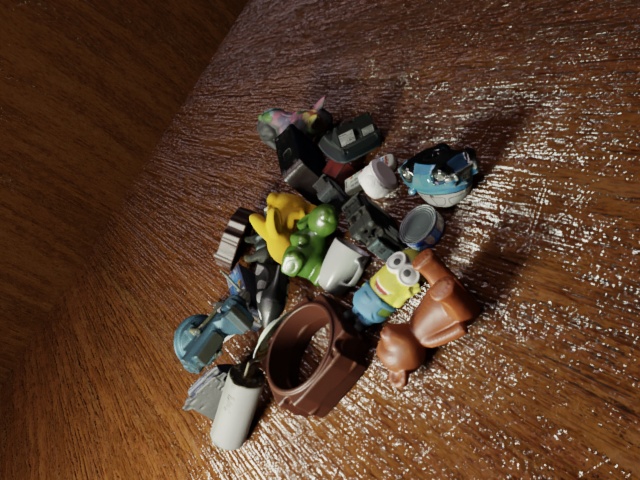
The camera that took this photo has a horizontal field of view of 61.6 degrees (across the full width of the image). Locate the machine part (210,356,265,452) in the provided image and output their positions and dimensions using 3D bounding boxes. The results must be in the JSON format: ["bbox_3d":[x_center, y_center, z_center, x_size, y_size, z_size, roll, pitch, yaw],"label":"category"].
[{"bbox_3d":[-0.167,0.337,1.086,0.079,0.079,0.243,-120,44,-55],"label":"machine part"}]

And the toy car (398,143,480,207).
[{"bbox_3d":[0.230,-0.114,0.998,0.109,0.102,0.162,-33,25,-18],"label":"toy car"}]

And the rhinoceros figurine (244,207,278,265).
[{"bbox_3d":[-0.140,-0.010,1.421,0.112,0.073,0.190,-33,39,35],"label":"rhinoceros figurine"}]

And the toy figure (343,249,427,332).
[{"bbox_3d":[0.123,0.089,0.978,0.180,0.082,0.089,-50,-4,23],"label":"toy figure"}]

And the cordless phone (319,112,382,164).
[{"bbox_3d":[0.053,-0.245,1.341,0.146,0.088,0.184,-30,15,-22],"label":"cordless phone"}]

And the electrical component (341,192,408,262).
[{"bbox_3d":[0.109,-0.019,1.062,0.058,0.114,0.134,-45,32,21],"label":"electrical component"}]

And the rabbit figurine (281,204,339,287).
[{"bbox_3d":[-0.002,-0.004,1.197,0.159,0.121,0.170,-93,27,-72],"label":"rabbit figurine"}]

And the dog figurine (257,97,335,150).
[{"bbox_3d":[-0.065,-0.337,1.530,0.219,0.191,0.108,-34,29,56],"label":"dog figurine"}]

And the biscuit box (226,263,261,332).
[{"bbox_3d":[-0.184,0.142,1.353,0.059,0.062,0.203,-49,32,12],"label":"biscuit box"}]

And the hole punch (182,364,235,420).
[{"bbox_3d":[-0.222,0.329,1.195,0.142,0.115,0.092,-42,26,20],"label":"hole punch"}]

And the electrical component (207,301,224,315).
[{"bbox_3d":[-0.273,0.196,1.461,0.094,0.021,0.063,0,61,53],"label":"electrical component"}]

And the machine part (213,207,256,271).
[{"bbox_3d":[-0.234,-0.005,1.480,0.179,0.056,0.179,2,-69,-90],"label":"machine part"}]

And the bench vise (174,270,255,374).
[{"bbox_3d":[-0.262,0.200,1.241,0.241,0.128,0.223,-9,50,52],"label":"bench vise"}]

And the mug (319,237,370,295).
[{"bbox_3d":[0.050,0.064,1.109,0.107,0.080,0.110,-61,37,11],"label":"mug"}]

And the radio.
[{"bbox_3d":[-0.045,-0.202,1.414,0.073,0.131,0.230,-41,35,19],"label":"radio"}]

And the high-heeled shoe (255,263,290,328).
[{"bbox_3d":[-0.118,0.129,1.260,0.249,0.086,0.145,155,126,-79],"label":"high-heeled shoe"}]

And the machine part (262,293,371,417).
[{"bbox_3d":[-0.014,0.219,1.038,0.201,0.087,0.201,-51,33,10],"label":"machine part"}]

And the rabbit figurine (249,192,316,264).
[{"bbox_3d":[-0.084,-0.026,1.295,0.122,0.162,0.173,-14,55,32],"label":"rabbit figurine"}]

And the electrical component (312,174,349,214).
[{"bbox_3d":[0.034,-0.101,1.275,0.048,0.074,0.119,-47,36,15],"label":"electrical component"}]

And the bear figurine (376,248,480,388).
[{"bbox_3d":[0.152,0.131,0.862,0.196,0.131,0.120,-39,30,14],"label":"bear figurine"}]
